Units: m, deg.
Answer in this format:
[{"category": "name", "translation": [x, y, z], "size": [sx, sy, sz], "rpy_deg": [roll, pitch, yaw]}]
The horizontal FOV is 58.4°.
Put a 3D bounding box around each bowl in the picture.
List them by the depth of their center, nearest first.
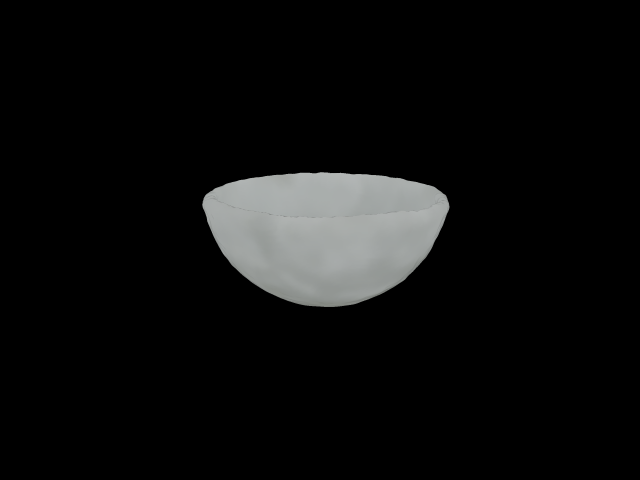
[{"category": "bowl", "translation": [0.004, 0.001, 0.400], "size": [0.167, 0.075, 0.167], "rpy_deg": [0, 16, 0]}]
